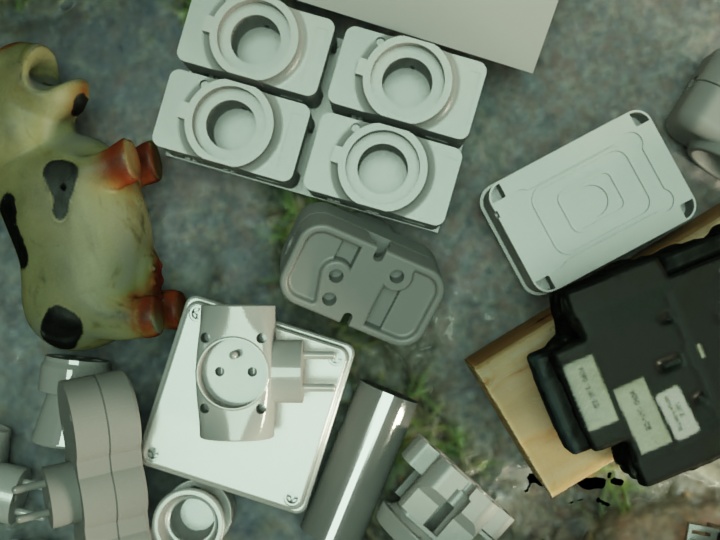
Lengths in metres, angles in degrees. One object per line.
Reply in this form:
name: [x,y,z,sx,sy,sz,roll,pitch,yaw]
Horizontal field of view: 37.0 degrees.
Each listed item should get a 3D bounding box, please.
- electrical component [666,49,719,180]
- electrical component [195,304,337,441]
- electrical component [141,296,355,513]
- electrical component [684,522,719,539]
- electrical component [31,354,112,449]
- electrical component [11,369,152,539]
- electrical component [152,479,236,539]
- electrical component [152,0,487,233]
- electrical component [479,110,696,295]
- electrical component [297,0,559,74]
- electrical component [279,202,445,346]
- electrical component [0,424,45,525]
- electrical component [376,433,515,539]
electrical component: [0.246,-0.087,0.676,0.095,0.053,0.059,32,89,2]
electrical component: [-0.053,0.059,0.625,0.079,0.044,0.077,0,89,1]
electrical component: [-0.069,0.082,0.677,0.109,0.056,0.108,18,89,2]
electrical component: [0.235,0.226,0.664,0.079,0.063,0.121,10,89,2]
electrical component: [-0.183,0.083,0.685,0.045,0.045,0.055,7,89,1]
electrical component: [-0.169,0.132,0.642,0.074,0.052,0.138,-9,107,-24]
electrical component: [-0.103,0.154,0.676,0.045,0.055,0.045,0,89,1]
electrical component: [-0.025,-0.101,0.678,0.186,0.060,0.105,16,89,2]
electrical component: [0.141,-0.041,0.675,0.113,0.057,0.078,-28,88,1]
electrical component: [0.035,-0.205,0.659,0.186,0.060,0.105,18,115,2]
electrical component: [0.000,0.000,0.667,0.095,0.059,0.053,23,107,-12]
electrical component: [-0.236,0.139,0.686,0.079,0.043,0.077,14,87,0]
electrical component: [0.048,0.150,0.673,0.078,0.058,0.057,42,88,-3]
